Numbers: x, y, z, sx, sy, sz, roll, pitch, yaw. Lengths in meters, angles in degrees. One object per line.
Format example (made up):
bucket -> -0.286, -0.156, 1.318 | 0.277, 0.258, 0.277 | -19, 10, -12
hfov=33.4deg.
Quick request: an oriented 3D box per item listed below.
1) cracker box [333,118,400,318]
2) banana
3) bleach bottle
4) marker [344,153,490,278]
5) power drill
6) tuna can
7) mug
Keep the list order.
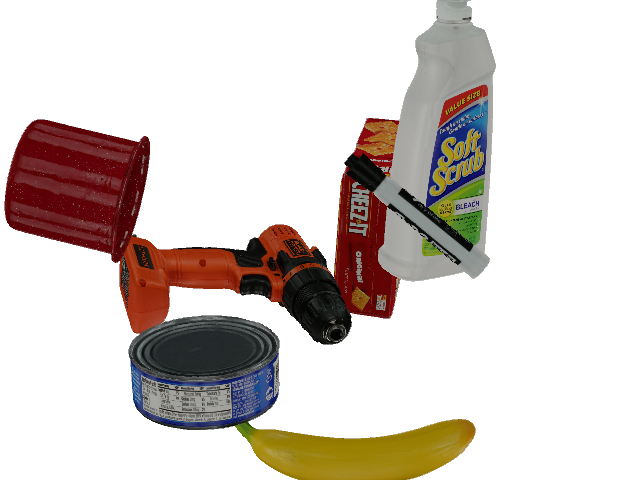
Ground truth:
cracker box -> 0.065, -0.032, 1.220 | 0.072, 0.164, 0.213 | 6, 23, 8
banana -> 0.033, 0.163, 0.841 | 0.197, 0.037, 0.069 | 4, 41, -9
bleach bottle -> 0.108, -0.093, 0.973 | 0.102, 0.251, 0.068 | -10, 24, -25
marker -> 0.066, -0.019, 0.739 | 0.121, 0.020, 0.020 | 40, -2, -2
power drill -> -0.079, 0.042, 0.952 | 0.187, 0.057, 0.184 | -1, 24, -20
tuna can -> -0.066, 0.075, 0.611 | 0.086, 0.034, 0.086 | -1, 19, 0
mug -> -0.172, -0.042, 0.770 | 0.081, 0.093, 0.117 | 14, 20, -2
